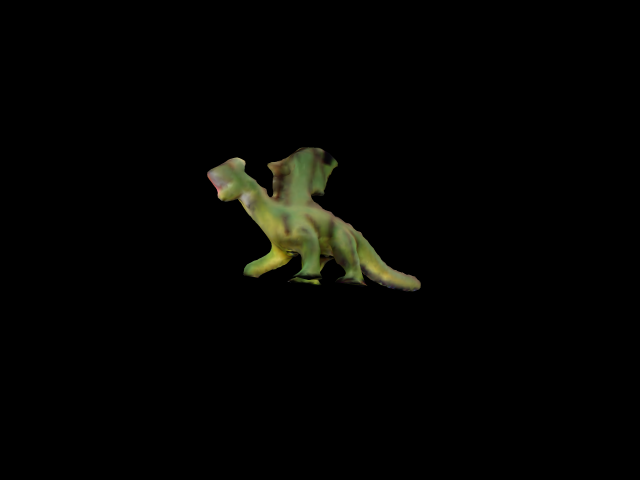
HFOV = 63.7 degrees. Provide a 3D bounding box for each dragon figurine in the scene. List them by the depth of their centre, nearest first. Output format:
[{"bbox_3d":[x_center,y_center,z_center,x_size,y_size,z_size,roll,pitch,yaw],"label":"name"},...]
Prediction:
[{"bbox_3d":[0.003,-0.043,0.850,0.409,0.246,0.121,9,-17,-33],"label":"dragon figurine"}]
